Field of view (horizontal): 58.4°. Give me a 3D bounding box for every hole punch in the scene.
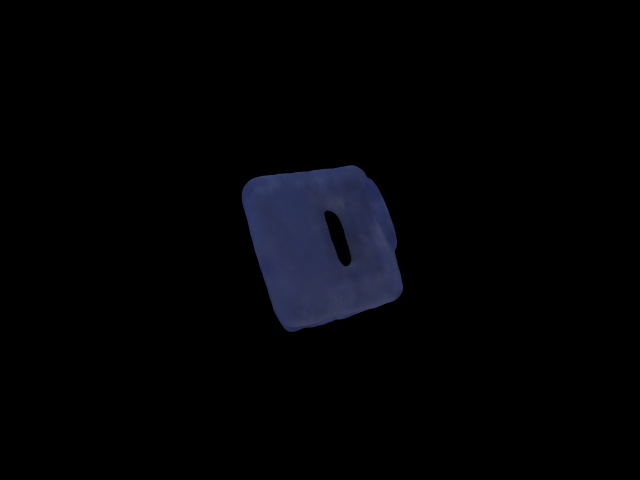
[{"bbox_3d":[0.004,0.001,0.400,0.101,0.091,0.108,-18,79,-3],"label":"hole punch"}]
